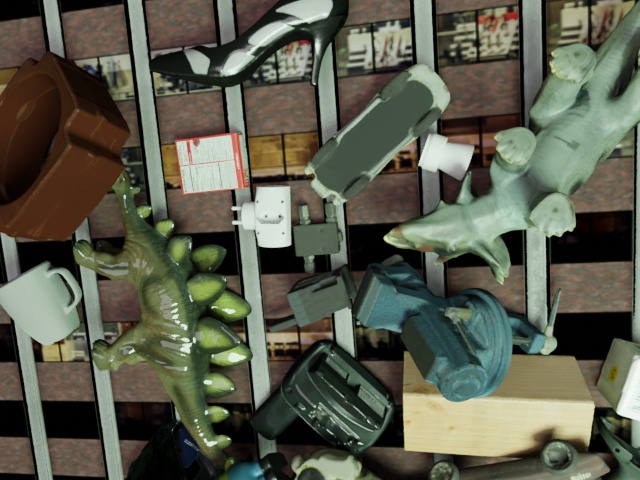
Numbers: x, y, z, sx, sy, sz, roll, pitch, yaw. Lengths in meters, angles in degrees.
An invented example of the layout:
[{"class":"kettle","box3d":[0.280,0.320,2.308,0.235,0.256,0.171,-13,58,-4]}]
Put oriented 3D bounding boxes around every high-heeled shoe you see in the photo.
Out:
[{"class":"high-heeled shoe","box3d":[-0.091,-0.263,0.655,0.249,0.086,0.145,5,97,5]}]

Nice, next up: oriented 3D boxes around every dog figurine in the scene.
[{"class":"dog figurine","box3d":[0.069,0.330,0.693,0.121,0.190,0.172,-51,55,16]}]

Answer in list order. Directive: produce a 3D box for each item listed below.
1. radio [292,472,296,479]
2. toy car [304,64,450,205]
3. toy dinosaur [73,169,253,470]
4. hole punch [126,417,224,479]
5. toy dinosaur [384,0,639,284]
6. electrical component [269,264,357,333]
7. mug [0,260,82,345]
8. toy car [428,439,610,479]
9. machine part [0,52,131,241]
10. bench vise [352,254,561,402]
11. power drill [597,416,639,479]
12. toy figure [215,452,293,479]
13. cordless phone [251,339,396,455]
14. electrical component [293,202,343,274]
[{"class":"radio","box3d":[0.042,0.429,0.737,0.230,0.073,0.131,25,102,6]},{"class":"toy car","box3d":[0.068,-0.126,0.658,0.202,0.056,0.073,-42,96,15]},{"class":"toy dinosaur","box3d":[-0.196,0.122,0.722,0.199,0.105,0.470,-11,100,9]},{"class":"hole punch","box3d":[-0.203,0.337,0.770,0.142,0.092,0.116,-54,46,16]},{"class":"toy dinosaur","box3d":[0.256,-0.102,0.584,0.131,0.192,0.405,44,87,10]},{"class":"electrical component","box3d":[-0.014,0.077,0.695,0.119,0.075,0.047,-19,96,16]},{"class":"mug","box3d":[-0.387,0.089,0.768,0.110,0.081,0.107,-24,106,8]},{"class":"toy car","box3d":[0.223,0.279,0.616,0.202,0.053,0.089,-23,123,30]},{"class":"machine part","box3d":[-0.344,-0.114,0.681,0.201,0.087,0.201,-47,57,15]},{"class":"bench vise","box3d":[0.166,0.099,0.632,0.240,0.224,0.128,8,107,-21]},{"class":"power drill","box3d":[0.319,0.325,0.668,0.232,0.086,0.207,33,99,4]},{"class":"toy figure","box3d":[-0.122,0.340,0.690,0.180,0.082,0.089,-41,110,7]},{"class":"cordless phone","box3d":[-0.005,0.239,0.726,0.146,0.089,0.184,42,115,1]},{"class":"electrical component","box3d":[-0.001,-0.002,0.706,0.063,0.021,0.094,-3,98,11]}]
